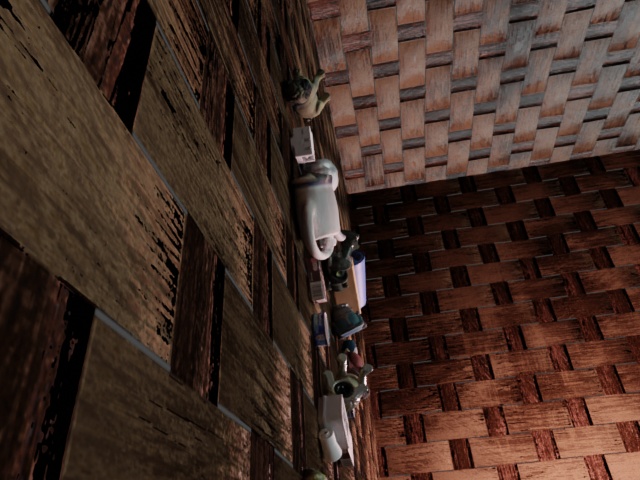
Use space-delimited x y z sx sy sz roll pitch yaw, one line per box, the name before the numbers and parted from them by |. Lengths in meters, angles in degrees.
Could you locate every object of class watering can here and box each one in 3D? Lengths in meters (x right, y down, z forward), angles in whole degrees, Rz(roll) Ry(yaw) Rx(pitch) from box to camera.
watering can | 0.004 -0.068 1.357 0.349 0.104 0.224 -24 105 -75

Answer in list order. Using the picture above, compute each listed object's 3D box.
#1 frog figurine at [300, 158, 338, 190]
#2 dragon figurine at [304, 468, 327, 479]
frog figurine | 0.004 -0.157 1.502 0.163 0.123 0.134 -108 -158 -43
dragon figurine | 0.007 0.555 0.790 0.238 0.121 0.420 57 16 -30
